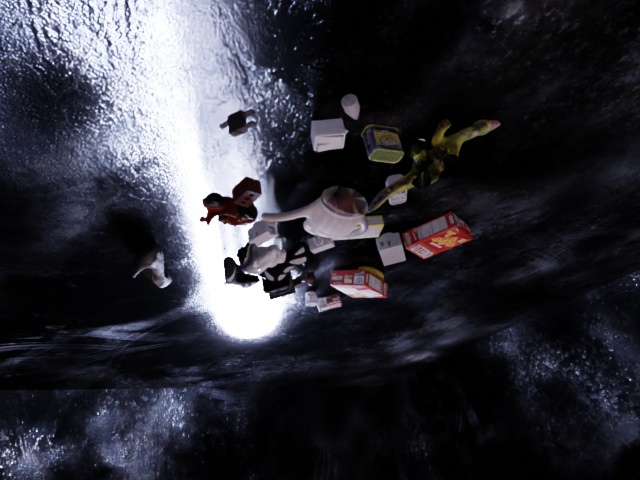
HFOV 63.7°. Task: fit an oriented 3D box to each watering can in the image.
[{"bbox_3d":[0.005,-0.082,1.627,0.347,0.106,0.219,11,144,-18],"label":"watering can"}]

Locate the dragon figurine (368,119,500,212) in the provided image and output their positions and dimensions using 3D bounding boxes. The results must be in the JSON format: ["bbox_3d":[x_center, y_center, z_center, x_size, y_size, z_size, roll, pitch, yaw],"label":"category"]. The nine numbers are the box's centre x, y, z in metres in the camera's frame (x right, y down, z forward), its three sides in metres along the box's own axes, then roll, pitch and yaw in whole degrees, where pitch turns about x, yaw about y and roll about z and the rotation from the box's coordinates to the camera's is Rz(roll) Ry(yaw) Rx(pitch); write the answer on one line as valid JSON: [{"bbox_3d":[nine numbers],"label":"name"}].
[{"bbox_3d":[0.318,-0.211,1.443,0.405,0.123,0.243,-38,167,22],"label":"dragon figurine"}]

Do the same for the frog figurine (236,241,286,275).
[{"bbox_3d":[-0.198,0.071,1.808,0.158,0.125,0.135,21,120,-27],"label":"frog figurine"}]
